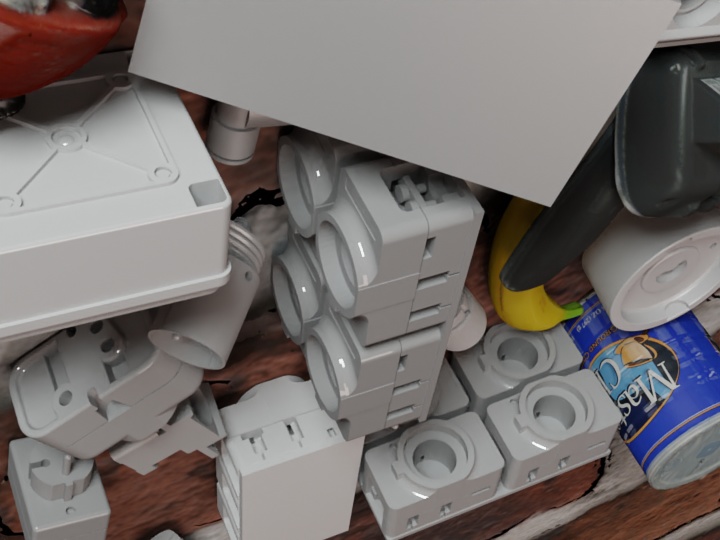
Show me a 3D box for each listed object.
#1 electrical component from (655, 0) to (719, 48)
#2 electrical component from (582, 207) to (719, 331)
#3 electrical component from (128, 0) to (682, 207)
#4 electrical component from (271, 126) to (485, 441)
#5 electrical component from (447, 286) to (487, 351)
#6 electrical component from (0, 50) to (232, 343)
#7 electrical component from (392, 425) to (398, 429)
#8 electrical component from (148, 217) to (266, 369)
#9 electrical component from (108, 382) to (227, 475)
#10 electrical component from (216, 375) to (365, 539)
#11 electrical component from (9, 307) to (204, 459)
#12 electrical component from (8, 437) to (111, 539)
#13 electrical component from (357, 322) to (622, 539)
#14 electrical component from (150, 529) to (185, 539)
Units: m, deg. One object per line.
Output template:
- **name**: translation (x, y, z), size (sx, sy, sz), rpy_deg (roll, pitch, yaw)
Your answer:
- **electrical component**: translation (0.191, -0.159, 0.551), size (0.121, 0.063, 0.078), rpy_deg (-11, 143, -25)
- **electrical component**: translation (0.209, -0.014, 0.762), size (0.108, 0.060, 0.108), rpy_deg (-19, 146, -14)
- **electrical component**: translation (0.014, -0.109, 0.433), size (0.186, 0.060, 0.105), rpy_deg (16, 132, -12)
- **electrical component**: translation (0.000, 0.000, 0.586), size (0.060, 0.105, 0.186), rpy_deg (-16, 145, -19)
- **electrical component**: translation (0.057, 0.026, 0.722), size (0.040, 0.040, 0.078), rpy_deg (-33, 146, 7)
- **electrical component**: translation (-0.121, -0.034, 0.449), size (0.109, 0.108, 0.056), rpy_deg (-14, 142, -22)
- **electrical component**: translation (0.016, 0.069, 0.717), size (0.066, 0.076, 0.047), rpy_deg (-38, 146, 14)
- **electrical component**: translation (-0.077, 0.007, 0.576), size (0.043, 0.081, 0.043), rpy_deg (17, 155, 8)
- **electrical component**: translation (-0.127, 0.095, 0.681), size (0.064, 0.042, 0.081), rpy_deg (-29, 146, 8)
- **electrical component**: translation (-0.055, 0.145, 0.781), size (0.089, 0.061, 0.150), rpy_deg (-16, 145, -18)
- **electrical component**: translation (-0.141, 0.062, 0.614), size (0.095, 0.053, 0.059), rpy_deg (-33, 147, 7)
- **electrical component**: translation (-0.183, 0.126, 0.657), size (0.047, 0.065, 0.076), rpy_deg (-9, 142, -27)
- **electrical component**: translation (0.085, 0.111, 0.798), size (0.186, 0.105, 0.060), rpy_deg (-18, 145, -16)
- **electrical component**: translation (-0.148, 0.234, 0.850), size (0.043, 0.043, 0.081), rpy_deg (-28, 147, 0)
